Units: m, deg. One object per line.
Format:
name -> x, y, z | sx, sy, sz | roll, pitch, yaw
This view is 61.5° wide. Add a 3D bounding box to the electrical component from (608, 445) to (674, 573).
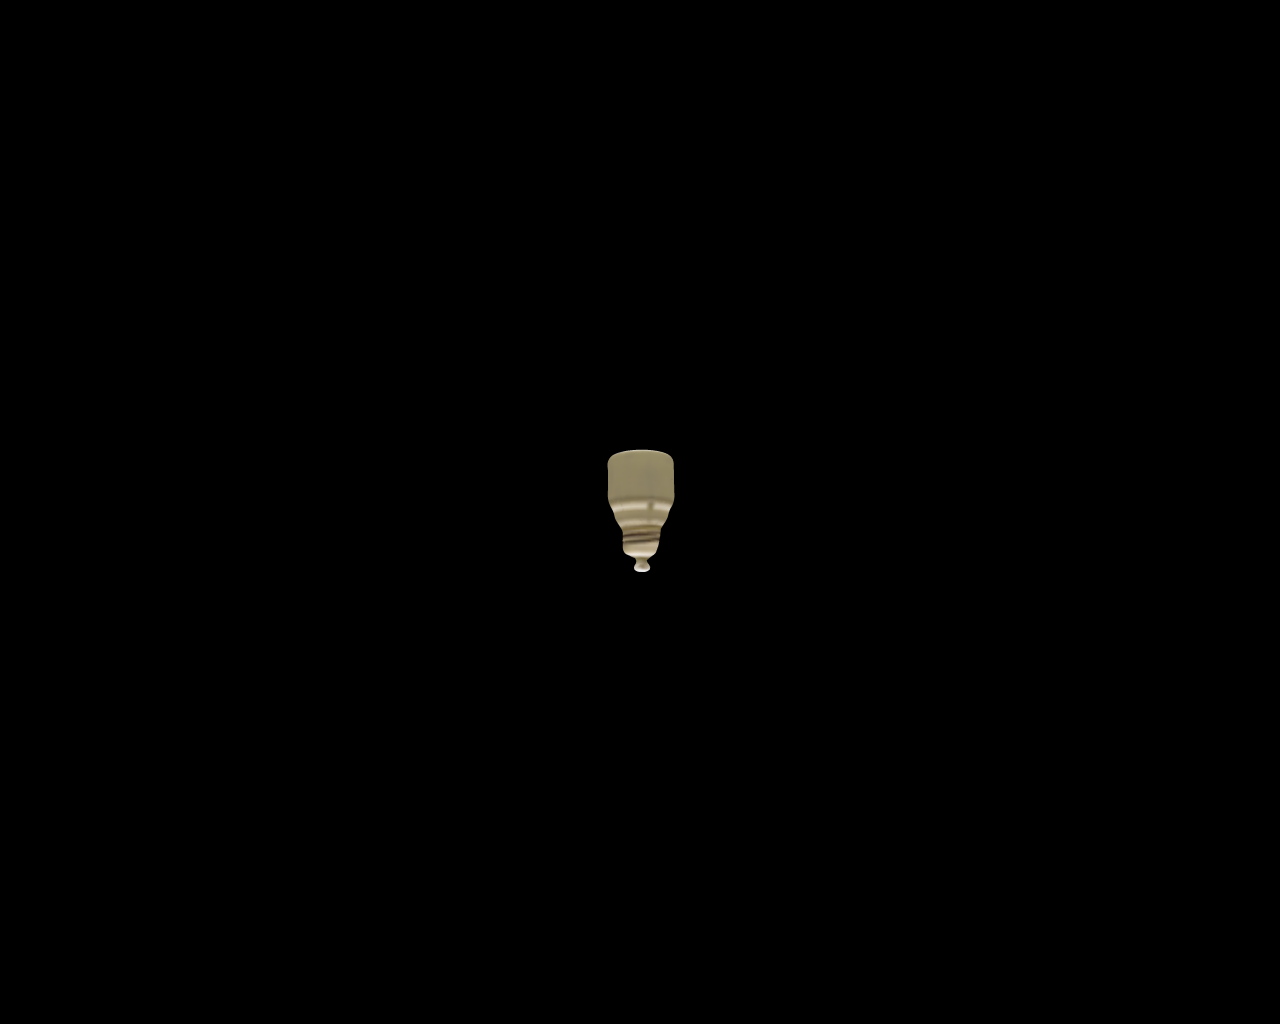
electrical component -> 0.001, -0.003, 0.650 | 0.040, 0.078, 0.040 | 0, -8, 0
